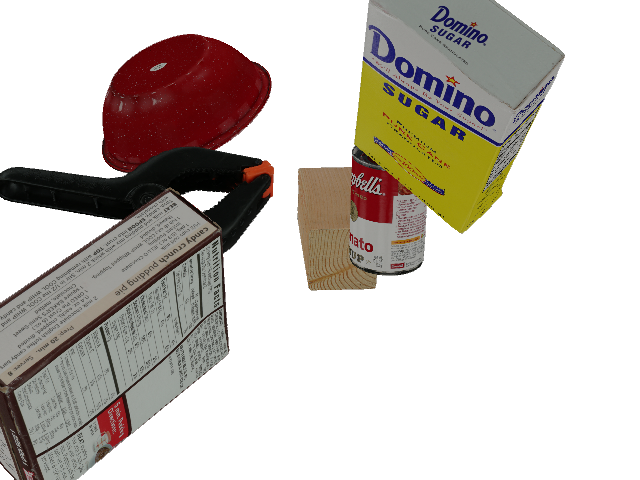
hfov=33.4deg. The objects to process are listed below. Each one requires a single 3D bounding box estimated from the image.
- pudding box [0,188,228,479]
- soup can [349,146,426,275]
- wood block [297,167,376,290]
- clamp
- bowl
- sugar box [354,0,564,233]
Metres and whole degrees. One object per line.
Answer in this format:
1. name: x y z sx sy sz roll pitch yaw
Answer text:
1. pudding box: -0.090 0.044 0.446 0.039 0.090 0.113 34 56 25
2. soup can: 0.059 -0.029 0.925 0.068 0.102 0.068 1 26 -1
3. wood block: 0.021 -0.020 1.449 0.090 0.090 0.206 -1 26 -5
4. clamp: -0.115 -0.021 0.659 0.171 0.120 0.039 -26 -18 -22
5. bowl: -0.126 -0.128 0.910 0.162 0.055 0.162 -17 37 13
6. sugar box: 0.067 -0.073 0.582 0.093 0.048 0.176 40 -12 13
